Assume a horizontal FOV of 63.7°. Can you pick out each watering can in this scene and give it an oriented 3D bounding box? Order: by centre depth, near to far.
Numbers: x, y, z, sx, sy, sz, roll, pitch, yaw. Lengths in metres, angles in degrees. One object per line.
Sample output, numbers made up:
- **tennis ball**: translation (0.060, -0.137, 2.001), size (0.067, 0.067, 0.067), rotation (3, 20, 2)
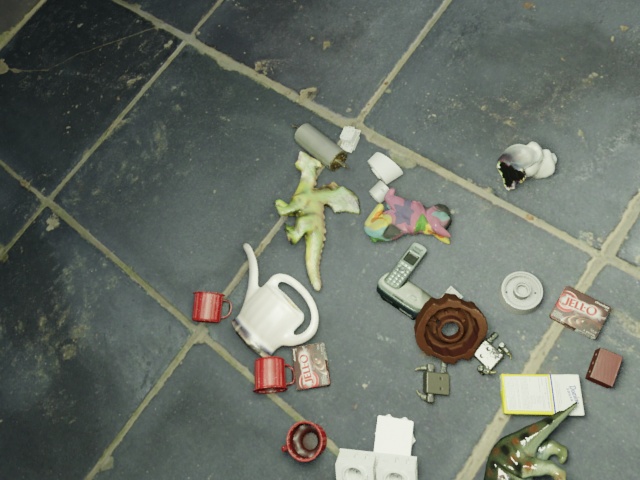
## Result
- **watering can**: translation (-0.160, 0.180, 1.454), size (0.352, 0.102, 0.225), rotation (40, 84, 27)

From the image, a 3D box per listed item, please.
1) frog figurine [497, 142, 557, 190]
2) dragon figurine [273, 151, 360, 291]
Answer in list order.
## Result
- **frog figurine**: translation (0.570, -0.215, 1.401), size (0.160, 0.134, 0.125), rotation (-29, 60, -14)
- **dragon figurine**: translation (0.005, -0.077, 1.521), size (0.243, 0.120, 0.415), rotation (-25, 74, -4)
